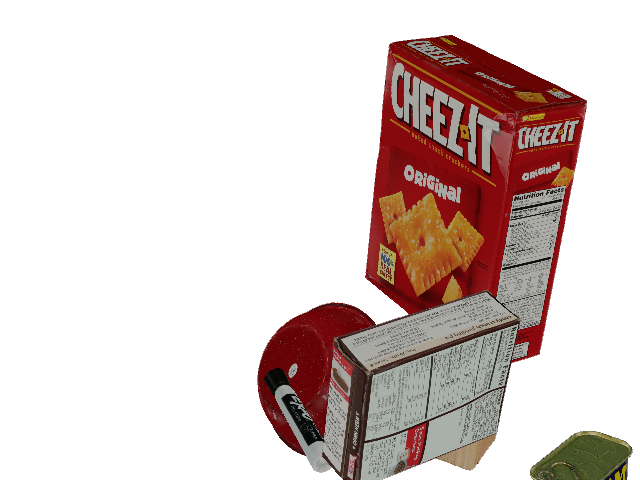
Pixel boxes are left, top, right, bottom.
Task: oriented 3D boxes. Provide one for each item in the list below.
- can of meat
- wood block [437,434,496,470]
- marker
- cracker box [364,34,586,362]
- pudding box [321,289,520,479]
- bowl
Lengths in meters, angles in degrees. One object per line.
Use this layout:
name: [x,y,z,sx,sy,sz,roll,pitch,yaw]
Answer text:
can of meat: [0.230,0.230,0.942,0.058,0.084,0.101,14,26,41]
wood block: [0.162,0.139,1.206,0.090,0.206,0.090,16,22,23]
marker: [-0.019,0.140,0.854,0.020,0.020,0.121,0,28,-24]
cracker box: [0.110,-0.032,0.830,0.072,0.214,0.164,-12,32,-28]
pudding box: [0.059,0.086,0.625,0.113,0.090,0.039,-16,36,-30]
bowl: [-0.012,0.135,1.080,0.162,0.162,0.055,0,-17,42]
